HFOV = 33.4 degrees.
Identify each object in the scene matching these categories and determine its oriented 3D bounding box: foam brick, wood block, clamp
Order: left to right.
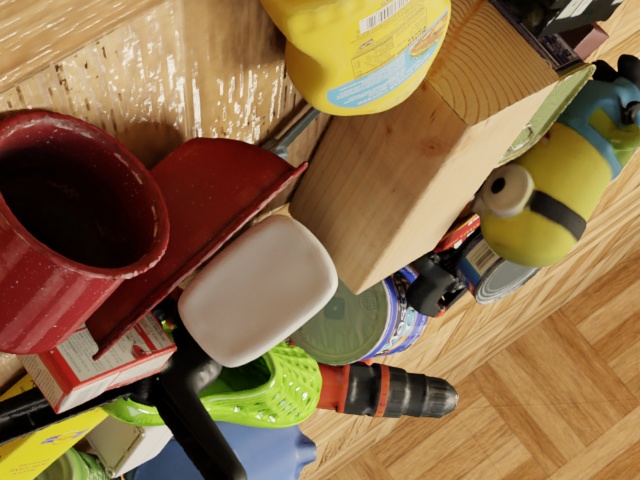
[{"bbox_3d":[-0.108,0.095,0.708,0.209,0.164,0.036,-64,170,-63],"label":"clamp"},{"bbox_3d":[0.063,-0.062,0.744,0.090,0.090,0.206,-28,161,-33],"label":"wood block"},{"bbox_3d":[0.111,0.027,0.949,0.120,0.039,0.172,-17,152,-26],"label":"clamp"},{"bbox_3d":[0.169,-0.147,0.809,0.078,0.053,0.051,-46,163,23],"label":"foam brick"}]

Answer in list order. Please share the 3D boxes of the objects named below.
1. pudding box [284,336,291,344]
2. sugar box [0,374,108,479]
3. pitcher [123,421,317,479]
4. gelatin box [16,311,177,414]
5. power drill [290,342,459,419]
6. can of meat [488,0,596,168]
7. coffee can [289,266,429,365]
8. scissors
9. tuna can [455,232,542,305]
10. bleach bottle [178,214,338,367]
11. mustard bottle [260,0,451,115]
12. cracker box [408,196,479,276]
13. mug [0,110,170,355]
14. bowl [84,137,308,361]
[{"bbox_3d":[-0.092,0.121,1.017,0.113,0.039,0.090,-21,157,-52],"label":"pudding box"},{"bbox_3d":[-0.234,0.157,0.791,0.176,0.048,0.093,-43,164,12],"label":"sugar box"},{"bbox_3d":[-0.113,0.229,1.071,0.149,0.145,0.242,-47,170,6],"label":"pitcher"},{"bbox_3d":[-0.143,0.059,0.659,0.089,0.073,0.030,-19,155,-50],"label":"gelatin box"},{"bbox_3d":[0.035,0.143,1.102,0.188,0.184,0.057,170,-71,-82],"label":"power drill"},{"bbox_3d":[0.130,-0.115,0.753,0.057,0.084,0.102,-28,161,-33],"label":"can of meat"},{"bbox_3d":[0.038,0.064,1.023,0.103,0.103,0.140,-42,164,14],"label":"coffee can"},{"bbox_3d":[-0.033,-0.048,0.711,0.202,0.016,0.096,-39,166,5],"label":"scissors"},{"bbox_3d":[0.156,0.014,0.894,0.086,0.034,0.086,-29,154,-16],"label":"tuna can"},{"bbox_3d":[-0.034,0.030,0.778,0.102,0.068,0.251,-39,179,3],"label":"bleach bottle"},{"bbox_3d":[0.025,-0.114,0.570,0.096,0.058,0.191,-37,164,-3],"label":"mustard bottle"},{"bbox_3d":[0.144,-0.058,0.969,0.164,0.072,0.214,-35,165,-9],"label":"cracker box"},{"bbox_3d":[-0.129,-0.007,0.507,0.082,0.093,0.117,-43,-159,34],"label":"mug"},{"bbox_3d":[-0.083,-0.007,0.593,0.162,0.055,0.162,-43,-176,3],"label":"bowl"}]
